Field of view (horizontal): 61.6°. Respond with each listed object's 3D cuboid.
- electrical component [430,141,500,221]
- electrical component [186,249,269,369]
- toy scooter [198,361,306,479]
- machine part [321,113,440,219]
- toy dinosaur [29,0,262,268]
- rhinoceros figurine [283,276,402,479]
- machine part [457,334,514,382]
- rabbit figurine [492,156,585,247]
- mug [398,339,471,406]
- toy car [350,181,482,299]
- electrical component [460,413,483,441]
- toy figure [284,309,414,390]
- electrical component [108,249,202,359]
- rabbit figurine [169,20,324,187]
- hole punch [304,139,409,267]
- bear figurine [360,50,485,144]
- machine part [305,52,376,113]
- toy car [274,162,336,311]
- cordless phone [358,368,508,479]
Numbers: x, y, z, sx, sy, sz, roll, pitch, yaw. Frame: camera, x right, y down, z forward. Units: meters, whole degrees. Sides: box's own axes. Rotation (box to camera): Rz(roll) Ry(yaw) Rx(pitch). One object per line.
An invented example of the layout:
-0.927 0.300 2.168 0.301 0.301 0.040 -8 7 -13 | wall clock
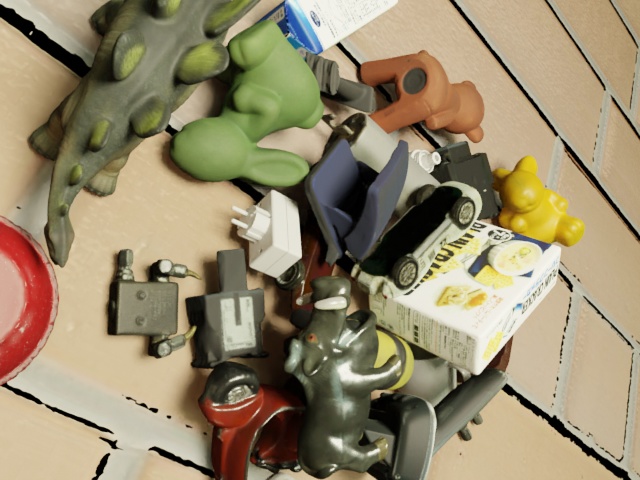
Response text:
0.222 -0.086 0.850 0.115 0.058 0.134 -23 96 -41 | electrical component
-0.099 0.071 0.567 0.075 0.048 0.119 -6 85 -40 | electrical component
-0.057 0.203 0.557 0.183 0.075 0.135 23 83 -42 | toy scooter
0.091 -0.093 0.733 0.243 0.079 0.079 35 61 -27 | machine part
-0.136 -0.193 0.494 0.105 0.199 0.471 32 65 -35 | toy dinosaur
0.015 0.130 0.523 0.112 0.073 0.190 3 91 -20 | rhinoceros figurine
0.225 0.129 0.812 0.179 0.056 0.179 9 75 -38 | machine part
0.348 -0.065 0.888 0.173 0.122 0.162 34 41 -49 | rabbit figurine
0.153 0.191 0.715 0.081 0.110 0.107 -25 111 -47 | mug
0.122 -0.003 0.672 0.202 0.074 0.056 -43 133 -20 | toy car
0.209 0.247 0.797 0.063 0.021 0.094 -38 105 -37 | electrical component
0.039 0.132 0.625 0.180 0.089 0.082 33 86 -47 | toy figure
-0.161 0.063 0.521 0.078 0.045 0.102 15 73 -38 | electrical component
-0.086 -0.125 0.597 0.170 0.121 0.159 -49 120 -14 | rabbit figurine
0.055 -0.048 0.618 0.142 0.092 0.115 -59 140 -43 | hole punch
0.164 -0.205 0.808 0.195 0.132 0.120 5 76 -57 | bear figurine
0.023 -0.191 0.671 0.039 0.084 0.139 -63 160 12 | machine part
-0.001 -0.002 0.657 0.089 0.053 0.202 44 57 -48 | toy car
0.124 0.204 0.640 0.184 0.146 0.088 -32 87 -19 | cordless phone
